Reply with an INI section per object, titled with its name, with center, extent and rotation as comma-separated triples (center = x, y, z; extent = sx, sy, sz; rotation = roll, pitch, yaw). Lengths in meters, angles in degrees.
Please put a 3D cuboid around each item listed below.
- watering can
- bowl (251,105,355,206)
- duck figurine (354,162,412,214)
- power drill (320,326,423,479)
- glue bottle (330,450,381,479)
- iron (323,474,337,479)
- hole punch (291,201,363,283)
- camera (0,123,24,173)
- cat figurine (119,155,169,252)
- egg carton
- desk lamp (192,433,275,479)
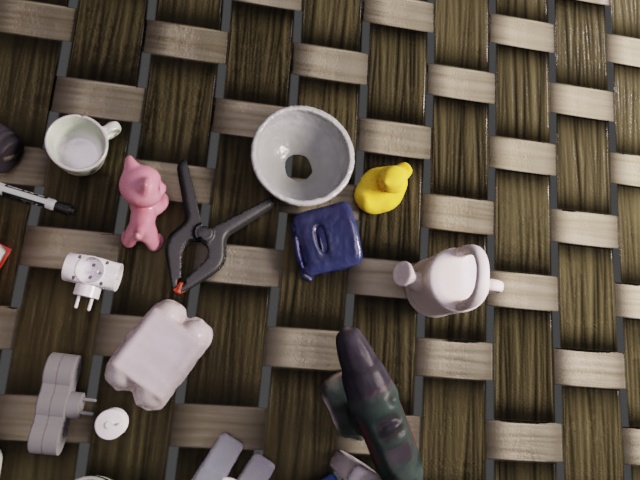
[watering can]
center = 0.199, 0.064, 0.876
extent = 0.173, 0.194, 0.101
rotation = -15, 82, -13
[bowl]
center = -0.031, -0.128, 0.933
extent = 0.167, 0.074, 0.167
rotation = 2, 78, -10
[duck figurine]
center = 0.109, -0.092, 0.946
extent = 0.105, 0.086, 0.077
rotation = -36, 87, -15
[power drill]
center = 0.062, 0.233, 0.809
extent = 0.076, 0.208, 0.229
rotation = -24, 84, -14
[glue bottle]
center = 0.063, 0.340, 0.806
extent = 0.078, 0.173, 0.037
rotation = 34, 75, -2
[iron]
center = -0.048, 0.449, 0.781
extent = 0.258, 0.141, 0.118
rotation = -37, 87, -15
[hole punch]
center = 0.008, 0.003, 0.906
extent = 0.101, 0.091, 0.109
rotation = -11, 81, -12
[camera]
center = -0.522, -0.148, 0.834
extent = 0.137, 0.100, 0.143
rotation = 33, 75, -2
[cat figurine]
center = -0.266, -0.055, 0.854
extent = 0.067, 0.117, 0.128
rotation = 4, 78, -9
[egg carton]
center = -0.236, 0.166, 0.840
extent = 0.107, 0.069, 0.150
rotation = 35, 75, -2
[desk lamp]
center = -0.146, 0.373, 0.741
extent = 0.118, 0.213, 0.203
rotation = 32, 75, -2
